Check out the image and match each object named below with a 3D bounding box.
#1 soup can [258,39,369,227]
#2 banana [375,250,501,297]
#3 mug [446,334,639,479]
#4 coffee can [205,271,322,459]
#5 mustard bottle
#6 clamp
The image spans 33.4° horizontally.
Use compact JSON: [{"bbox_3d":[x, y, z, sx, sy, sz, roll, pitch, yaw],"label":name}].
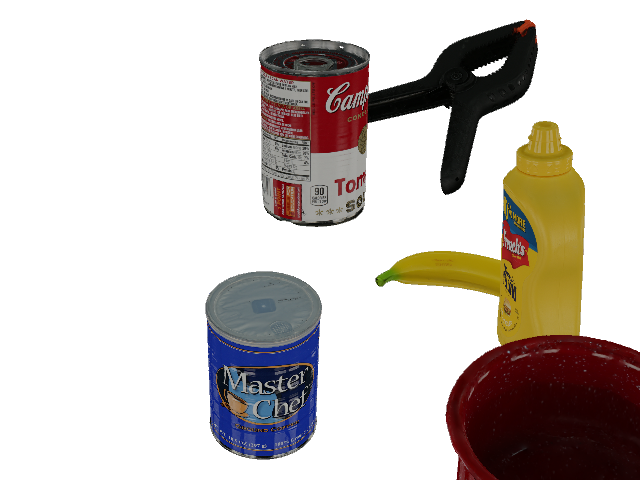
[{"bbox_3d":[-0.004,-0.068,0.671,0.068,0.102,0.068,0,26,0],"label":"soup can"},{"bbox_3d":[0.159,0.043,1.101,0.198,0.037,0.069,7,42,12],"label":"banana"},{"bbox_3d":[0.103,0.096,0.392,0.117,0.081,0.093,5,36,9],"label":"mug"},{"bbox_3d":[-0.052,0.114,0.977,0.103,0.140,0.103,1,34,-1],"label":"coffee can"},{"bbox_3d":[0.170,0.001,0.821,0.058,0.192,0.096,-6,26,-5],"label":"mustard bottle"},{"bbox_3d":[0.129,-0.128,0.966,0.209,0.036,0.165,-34,48,-15],"label":"clamp"}]
